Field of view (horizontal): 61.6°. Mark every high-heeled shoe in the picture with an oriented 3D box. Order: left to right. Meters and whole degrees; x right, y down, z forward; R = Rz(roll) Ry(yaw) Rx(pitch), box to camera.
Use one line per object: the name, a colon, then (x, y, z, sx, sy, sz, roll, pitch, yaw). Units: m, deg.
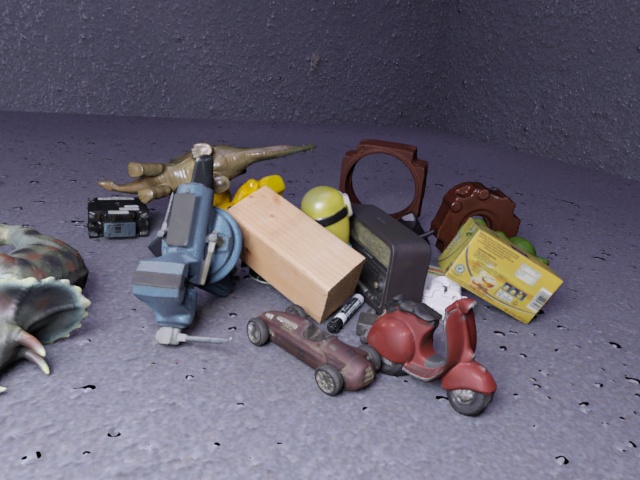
high-heeled shoe: (0.158, 0.006, 1.143, 0.145, 0.086, 0.249, -25, 3, -1)

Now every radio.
radio: (0.096, 0.028, 0.915, 0.073, 0.131, 0.230, -1, 20, -19)

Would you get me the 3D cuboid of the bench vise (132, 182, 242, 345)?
bench vise: (-0.169, 0.045, 0.768, 0.129, 0.223, 0.240, -8, -16, 8)

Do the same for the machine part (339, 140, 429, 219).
machine part: (0.150, -0.131, 1.289, 0.202, 0.200, 0.087, 12, 22, 15)

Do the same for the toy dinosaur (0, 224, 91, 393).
toy dinosaur: (-0.386, 0.053, 0.725, 0.192, 0.131, 0.405, 16, 13, -11)

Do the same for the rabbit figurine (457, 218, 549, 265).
rabbit figurine: (0.353, 0.030, 1.012, 0.170, 0.121, 0.159, -9, 31, -33)

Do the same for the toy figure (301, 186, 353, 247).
toy figure: (0.012, -0.001, 0.899, 0.082, 0.180, 0.089, 14, 22, 27)

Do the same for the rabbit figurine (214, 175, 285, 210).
rabbit figurine: (-0.170, -0.070, 1.154, 0.173, 0.121, 0.163, -31, 35, -32)

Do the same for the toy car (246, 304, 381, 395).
toy car: (-0.012, 0.132, 0.702, 0.089, 0.053, 0.202, -16, 30, -41)

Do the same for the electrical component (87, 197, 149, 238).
electrical component: (-0.404, -0.043, 1.073, 0.115, 0.058, 0.134, -3, 21, -21)

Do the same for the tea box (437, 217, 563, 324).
tea box: (0.291, 0.051, 0.878, 0.169, 0.098, 0.068, 32, 17, -9)

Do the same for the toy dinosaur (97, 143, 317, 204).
toy dinosaur: (-0.236, -0.156, 1.154, 0.472, 0.105, 0.198, -9, 11, -1)

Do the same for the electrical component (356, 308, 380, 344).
electrical component: (0.087, 0.128, 0.790, 0.063, 0.021, 0.094, 9, 18, 8)

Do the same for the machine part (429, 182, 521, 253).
machine part: (0.317, -0.029, 1.095, 0.179, 0.179, 0.056, 4, 23, -8)

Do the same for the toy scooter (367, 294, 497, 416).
toy scooter: (0.137, 0.118, 0.661, 0.075, 0.135, 0.184, -14, 26, -42)

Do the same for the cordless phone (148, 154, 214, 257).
cordless phone: (-0.237, -0.060, 0.982, 0.089, 0.184, 0.146, 18, 21, 19)

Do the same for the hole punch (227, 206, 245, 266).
hole punch: (-0.120, -0.010, 1.028, 0.142, 0.092, 0.116, 0, 23, -28)
